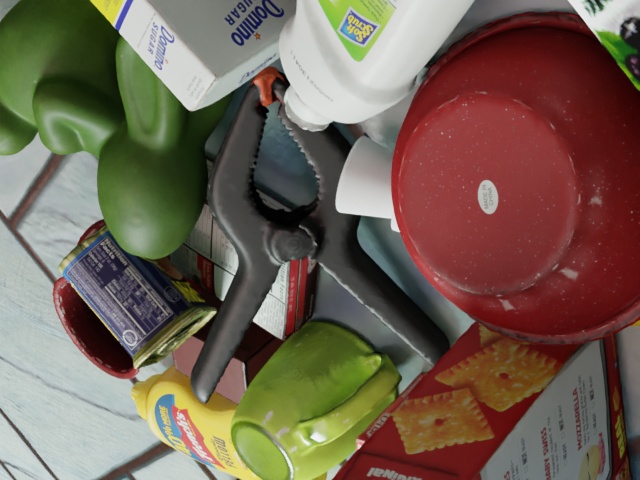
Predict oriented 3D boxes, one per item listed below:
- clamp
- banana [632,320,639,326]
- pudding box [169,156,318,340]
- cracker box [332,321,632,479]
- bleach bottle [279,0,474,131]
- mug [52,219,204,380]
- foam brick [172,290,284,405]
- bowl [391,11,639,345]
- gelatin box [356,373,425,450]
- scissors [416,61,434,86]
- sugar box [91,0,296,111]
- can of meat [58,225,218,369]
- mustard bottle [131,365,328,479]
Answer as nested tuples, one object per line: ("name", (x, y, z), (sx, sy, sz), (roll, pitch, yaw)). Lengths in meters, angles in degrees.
("clamp", (-0.004, 0.001, 0.644), (0.164, 0.036, 0.210), (-3, 109, 1))
("banana", (0.163, 0.010, 0.501), (0.198, 0.037, 0.069), (-5, 131, 40))
("pudding box", (-0.053, 0.005, 0.729), (0.114, 0.039, 0.090), (30, 139, 22))
("cracker box", (0.086, 0.147, 0.560), (0.072, 0.213, 0.164), (12, 129, 39))
("bleach bottle", (0.032, -0.141, 0.484), (0.102, 0.067, 0.251), (57, 145, 17))
("mug", (-0.147, 0.036, 0.813), (0.093, 0.081, 0.117), (6, 125, 43))
("foam brick", (-0.067, 0.080, 0.793), (0.078, 0.052, 0.051), (25, 136, 31))
("bowl", (0.089, -0.024, 0.494), (0.162, 0.055, 0.162), (9, 104, 37))
("gelatin box", (0.055, 0.143, 0.705), (0.030, 0.073, 0.089), (26, 137, 30))
("scissors", (0.068, -0.062, 0.566), (0.202, 0.016, 0.096), (29, 138, 26))
("sugar box", (-0.090, -0.161, 0.582), (0.176, 0.093, 0.048), (50, 144, 1))
("can of meat", (-0.121, 0.035, 0.716), (0.084, 0.057, 0.102), (49, 180, 4))
("mustard bottle", (-0.085, 0.146, 0.863), (0.192, 0.058, 0.096), (12, 134, 40))
